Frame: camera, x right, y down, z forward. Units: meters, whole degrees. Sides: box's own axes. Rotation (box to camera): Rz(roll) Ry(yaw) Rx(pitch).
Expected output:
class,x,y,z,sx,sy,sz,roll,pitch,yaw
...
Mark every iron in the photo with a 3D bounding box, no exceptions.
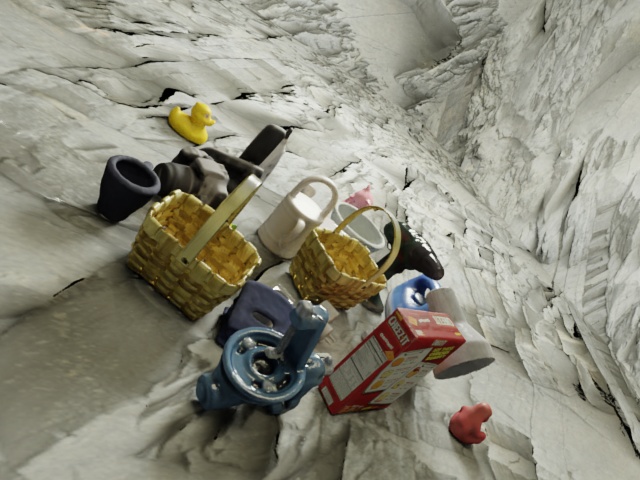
class,x,y,z,sx,sy,sz,roll,pitch,yaw
iron,0.242,0.145,1.375,0.119,0.141,0.258,34,25,-17

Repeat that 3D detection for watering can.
class,x,y,z,sx,sy,sz,roll,pitch,yaw
watering can,-0.041,-0.065,1.230,0.101,0.194,0.172,24,29,-36

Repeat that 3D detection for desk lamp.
class,x,y,z,sx,sy,sz,roll,pitch,yaw
desk lamp,0.216,0.208,1.139,0.118,0.213,0.202,16,34,-45

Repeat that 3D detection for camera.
class,x,y,z,sx,sy,sz,roll,pitch,yaw
camera,-0.258,-0.126,1.118,0.137,0.100,0.143,10,39,-50

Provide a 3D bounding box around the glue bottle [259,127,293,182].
class,x,y,z,sx,sy,sz,roll,pitch,yaw
glue bottle,-0.117,-0.202,1.373,0.037,0.173,0.078,46,24,9

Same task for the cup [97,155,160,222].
class,x,y,z,sx,sy,sz,roll,pitch,yaw
cup,-0.323,-0.084,0.953,0.092,0.095,0.118,37,24,-11

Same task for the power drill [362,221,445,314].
class,x,y,z,sx,sy,sz,roll,pitch,yaw
power drill,0.175,0.068,1.320,0.076,0.208,0.229,26,28,-33

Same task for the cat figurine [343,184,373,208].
class,x,y,z,sx,sy,sz,roll,pitch,yaw
cat figurine,0.114,-0.113,1.645,0.067,0.117,0.128,38,24,-9

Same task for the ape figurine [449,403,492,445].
class,x,y,z,sx,sy,sz,roll,pitch,yaw
ape figurine,0.314,0.368,1.169,0.076,0.092,0.077,27,28,-30

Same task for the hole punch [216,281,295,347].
class,x,y,z,sx,sy,sz,roll,pitch,yaw
hole punch,-0.099,0.137,0.928,0.109,0.091,0.101,34,25,-18

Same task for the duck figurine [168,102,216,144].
class,x,y,z,sx,sy,sz,roll,pitch,yaw
duck figurine,-0.297,-0.288,1.351,0.105,0.086,0.077,33,25,-20

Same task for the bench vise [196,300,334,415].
class,x,y,z,sx,sy,sz,roll,pitch,yaw
bench vise,-0.047,0.156,0.814,0.121,0.219,0.208,50,25,17

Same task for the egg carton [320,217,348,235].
class,x,y,z,sx,sy,sz,roll,pitch,yaw
egg carton,0.012,0.005,1.349,0.107,0.069,0.150,44,24,3

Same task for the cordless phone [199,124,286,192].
class,x,y,z,sx,sy,sz,roll,pitch,yaw
cordless phone,-0.174,-0.200,1.267,0.148,0.185,0.094,18,33,-43

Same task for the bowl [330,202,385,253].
class,x,y,z,sx,sy,sz,roll,pitch,yaw
bowl,0.083,-0.017,1.488,0.168,0.074,0.167,34,25,-18
